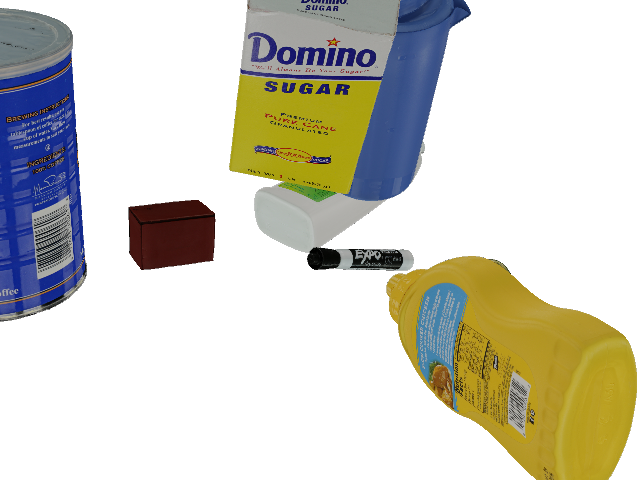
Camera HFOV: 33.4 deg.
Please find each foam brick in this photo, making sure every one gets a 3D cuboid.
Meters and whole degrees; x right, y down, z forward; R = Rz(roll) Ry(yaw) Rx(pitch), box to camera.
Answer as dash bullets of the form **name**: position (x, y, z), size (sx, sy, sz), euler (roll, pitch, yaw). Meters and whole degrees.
- **foam brick**: position (-0.151, -0.007, 1.082), size (0.078, 0.051, 0.053), euler (-7, 22, -22)

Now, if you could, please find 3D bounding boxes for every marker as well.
- **marker**: position (0.034, 0.016, 0.913), size (0.120, 0.020, 0.020), euler (2, -1, -45)

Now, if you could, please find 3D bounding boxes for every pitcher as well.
- **pitcher**: position (0.049, -0.161, 1.117), size (0.149, 0.243, 0.144), euler (32, 51, 24)

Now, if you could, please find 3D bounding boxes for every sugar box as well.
- **sugar box**: position (-0.009, -0.102, 0.716), size (0.093, 0.048, 0.176), euler (11, -29, -2)

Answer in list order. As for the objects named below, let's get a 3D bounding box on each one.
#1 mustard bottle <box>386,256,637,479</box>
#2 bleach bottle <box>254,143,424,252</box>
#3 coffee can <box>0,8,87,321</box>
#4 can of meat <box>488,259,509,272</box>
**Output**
- **mustard bottle**: position (0.098, 0.063, 0.632), size (0.058, 0.096, 0.192), euler (-13, 27, -28)
- **bleach bottle**: position (0.038, -0.075, 1.345), size (0.103, 0.068, 0.250), euler (25, 43, 34)
- **coffee can**: position (-0.180, -0.042, 0.570), size (0.103, 0.140, 0.103), euler (2, 28, -1)
- **can of meat**: position (0.170, 0.084, 1.070), size (0.057, 0.102, 0.084), euler (-15, -40, -16)
